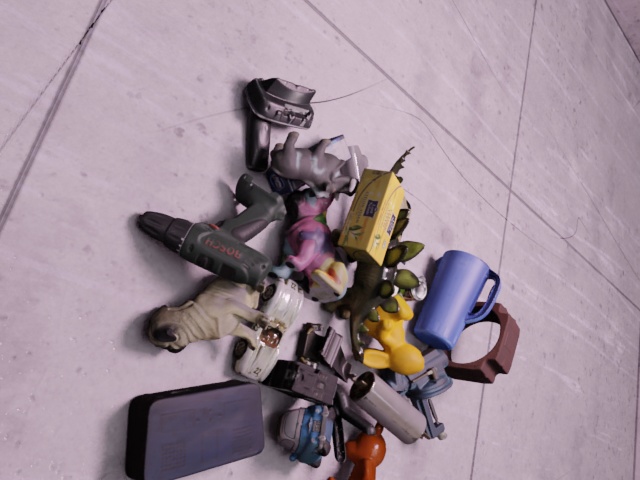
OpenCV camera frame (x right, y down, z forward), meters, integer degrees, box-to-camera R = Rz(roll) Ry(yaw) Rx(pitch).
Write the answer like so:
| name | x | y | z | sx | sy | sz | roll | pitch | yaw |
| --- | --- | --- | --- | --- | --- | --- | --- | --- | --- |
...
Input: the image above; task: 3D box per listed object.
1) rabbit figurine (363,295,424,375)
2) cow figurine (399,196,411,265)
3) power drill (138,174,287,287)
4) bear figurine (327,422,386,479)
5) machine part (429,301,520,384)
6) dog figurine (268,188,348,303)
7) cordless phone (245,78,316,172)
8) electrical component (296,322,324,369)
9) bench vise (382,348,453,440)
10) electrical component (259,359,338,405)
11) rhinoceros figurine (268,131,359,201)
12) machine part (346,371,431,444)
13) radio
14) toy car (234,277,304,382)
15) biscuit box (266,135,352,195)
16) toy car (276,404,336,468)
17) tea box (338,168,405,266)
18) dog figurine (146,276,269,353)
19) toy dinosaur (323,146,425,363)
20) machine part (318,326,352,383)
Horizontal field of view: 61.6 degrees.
| name | x | y | z | sx | sy | sz | roll | pitch | yaw |
| --- | --- | --- | --- | --- | --- | --- | --- | --- | --- |
| rabbit figurine | 0.158 | 0.226 | 1.193 | 0.162 | 0.122 | 0.173 | -31 | 80 | -4 |
| cow figurine | 0.164 | -0.021 | 1.284 | 0.127 | 0.085 | 0.195 | 41 | 58 | -27 |
| power drill | -0.167 | -0.032 | 0.943 | 0.232 | 0.086 | 0.207 | 31 | 40 | 4 |
| bear figurine | 0.075 | 0.481 | 1.139 | 0.132 | 0.120 | 0.196 | 12 | 41 | -1 |
| machine part | 0.400 | 0.262 | 1.392 | 0.087 | 0.202 | 0.201 | 48 | 56 | -34 |
| dog figurine | -0.002 | -0.003 | 1.099 | 0.191 | 0.108 | 0.219 | 32 | 59 | -14 |
| cordless phone | -0.084 | -0.225 | 1.088 | 0.146 | 0.089 | 0.184 | 4 | 94 | -44 |
| electrical component | -0.016 | 0.223 | 1.112 | 0.078 | 0.045 | 0.102 | 31 | 65 | -35 |
| bench vise | 0.241 | 0.376 | 1.287 | 0.223 | 0.129 | 0.240 | -22 | 93 | -44 |
| electrical component | -0.034 | 0.276 | 1.041 | 0.134 | 0.115 | 0.058 | 32 | 67 | -36 |
| rhinoceros figurine | -0.007 | -0.136 | 1.040 | 0.190 | 0.073 | 0.112 | 15 | 63 | -31 |
| machine part | 0.147 | 0.361 | 1.158 | 0.243 | 0.079 | 0.079 | 41 | 58 | -15 |
| radio | -0.205 | 0.315 | 0.908 | 0.229 | 0.073 | 0.131 | 3 | 83 | -45 |
| toy car | -0.095 | 0.167 | 1.020 | 0.073 | 0.056 | 0.201 | 35 | 75 | -36 |
| biscuit box | -0.021 | -0.159 | 1.135 | 0.203 | 0.063 | 0.059 | -34 | 109 | -39 |
| toy car | -0.033 | 0.370 | 1.033 | 0.103 | 0.161 | 0.109 | 11 | 61 | -3 |
| tea box | 0.105 | -0.045 | 1.071 | 0.098 | 0.068 | 0.169 | 39 | 66 | -58 |
| dog figurine | -0.198 | 0.108 | 0.932 | 0.190 | 0.121 | 0.172 | 6 | 37 | -21 |
| toy dinosaur | 0.123 | 0.027 | 1.157 | 0.105 | 0.199 | 0.471 | 18 | 75 | -49 |
| machine part | 0.033 | 0.245 | 1.131 | 0.138 | 0.039 | 0.084 | 66 | 31 | -43 |
